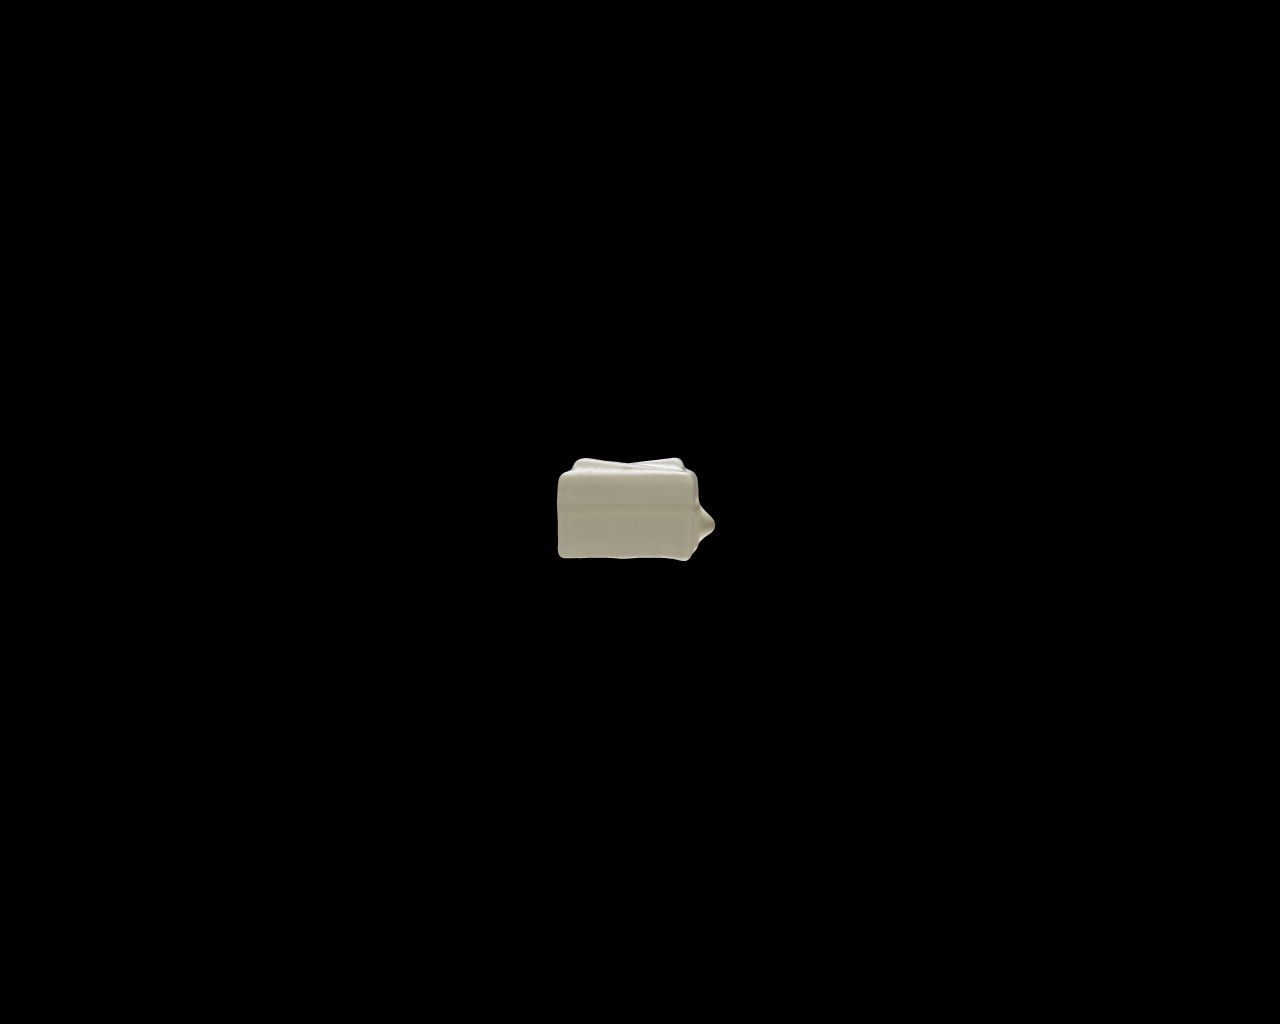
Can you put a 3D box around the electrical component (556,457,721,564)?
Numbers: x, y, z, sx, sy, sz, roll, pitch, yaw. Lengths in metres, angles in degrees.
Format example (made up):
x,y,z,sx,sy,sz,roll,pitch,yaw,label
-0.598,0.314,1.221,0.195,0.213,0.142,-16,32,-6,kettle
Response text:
x,y,z,sx,sy,sz,roll,pitch,yaw,label
0.001,-0.003,0.650,0.096,0.061,0.062,0,4,7,electrical component
